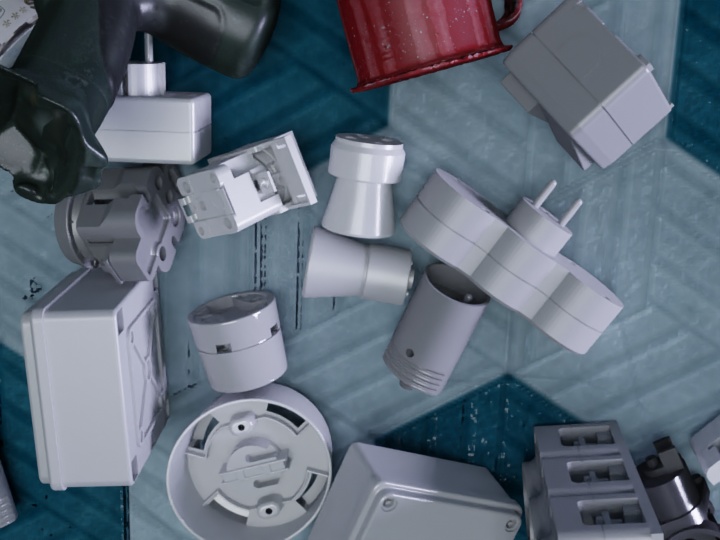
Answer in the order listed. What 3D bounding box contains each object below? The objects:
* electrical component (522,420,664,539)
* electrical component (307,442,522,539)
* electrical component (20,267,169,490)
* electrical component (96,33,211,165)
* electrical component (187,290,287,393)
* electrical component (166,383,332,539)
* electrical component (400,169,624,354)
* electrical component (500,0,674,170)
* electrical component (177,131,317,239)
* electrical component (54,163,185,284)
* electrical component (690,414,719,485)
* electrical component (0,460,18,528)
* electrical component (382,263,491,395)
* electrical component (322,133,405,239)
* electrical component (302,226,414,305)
[{"bbox_3d":[0.132,0.159,0.628,0.062,0.150,0.089,-4,104,5],"label":"electrical component"},{"bbox_3d":[0.028,0.173,0.670,0.109,0.056,0.108,16,107,-27],"label":"electrical component"},{"bbox_3d":[-0.155,0.061,0.649,0.056,0.108,0.108,-2,104,2],"label":"electrical component"},{"bbox_3d":[-0.134,-0.104,0.636,0.083,0.047,0.075,3,104,4],"label":"electrical component"},{"bbox_3d":[-0.074,0.044,0.666,0.055,0.055,0.047,-10,107,7],"label":"electrical component"},{"bbox_3d":[-0.066,0.122,0.680,0.099,0.064,0.099,1,104,5],"label":"electrical component"},{"bbox_3d":[0.100,-0.018,0.636,0.138,0.052,0.073,35,104,-4],"label":"electrical component"},{"bbox_3d":[0.126,-0.098,0.596,0.061,0.096,0.061,-43,68,13],"label":"electrical component"},{"bbox_3d":[-0.068,-0.048,0.630,0.081,0.064,0.042,-8,109,49],"label":"electrical component"},{"bbox_3d":[-0.145,-0.029,0.646,0.057,0.078,0.058,-1,143,17],"label":"electrical component"},{"bbox_3d":[0.253,0.101,0.652,0.089,0.055,0.050,-42,97,13],"label":"electrical component"},{"bbox_3d":[-0.257,0.142,0.712,0.043,0.043,0.081,-11,103,8],"label":"electrical component"},{"bbox_3d":[0.043,0.041,0.659,0.043,0.043,0.081,23,119,-1],"label":"electrical component"},{"bbox_3d":[0.002,-0.051,0.640,0.045,0.045,0.055,8,105,3],"label":"electrical component"},{"bbox_3d":[0.000,0.000,0.656,0.065,0.044,0.044,10,105,-3],"label":"electrical component"}]
